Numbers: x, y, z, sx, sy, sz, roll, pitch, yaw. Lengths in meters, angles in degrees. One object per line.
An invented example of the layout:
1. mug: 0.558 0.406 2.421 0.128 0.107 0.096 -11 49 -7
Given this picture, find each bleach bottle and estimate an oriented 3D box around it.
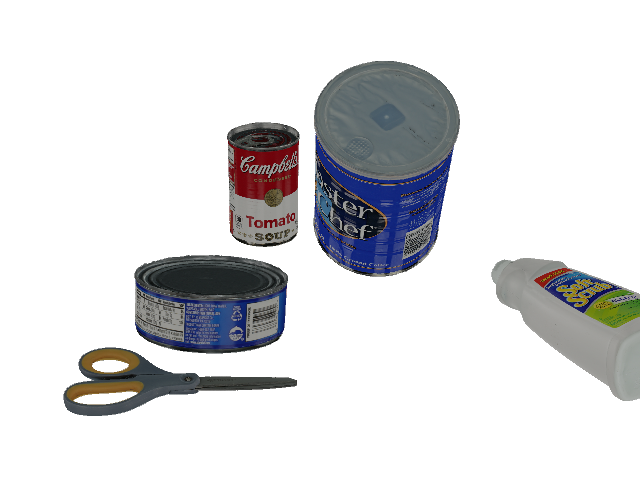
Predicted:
1. bleach bottle: 0.243 0.069 1.033 0.102 0.068 0.251 -15 22 -22

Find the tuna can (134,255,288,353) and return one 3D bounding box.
1. tuna can: -0.062 0.035 0.601 0.086 0.034 0.086 3 13 -1

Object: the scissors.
1. scissors: -0.131 0.119 0.960 0.201 0.016 0.096 -8 31 -18

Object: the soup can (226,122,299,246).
1. soup can: -0.054 -0.054 1.019 0.068 0.102 0.068 1 26 -1

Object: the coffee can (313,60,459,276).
1. coffee can: 0.046 -0.051 0.807 0.103 0.103 0.140 0 -32 -1
